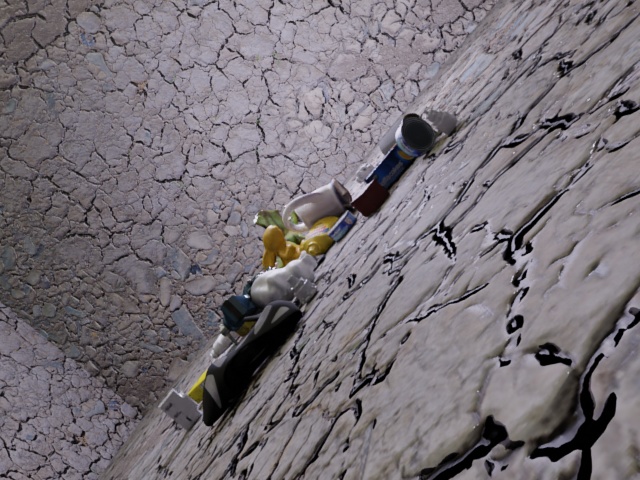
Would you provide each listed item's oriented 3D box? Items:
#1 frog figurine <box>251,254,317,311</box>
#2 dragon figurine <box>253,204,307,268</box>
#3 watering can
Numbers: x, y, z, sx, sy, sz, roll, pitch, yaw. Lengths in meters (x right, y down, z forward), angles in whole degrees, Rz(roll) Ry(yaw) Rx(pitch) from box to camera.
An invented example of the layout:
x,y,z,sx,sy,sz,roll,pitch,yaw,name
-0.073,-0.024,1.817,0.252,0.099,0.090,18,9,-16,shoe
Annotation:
x,y,z,sx,sy,sz,roll,pitch,yaw,name
-0.083,0.094,1.188,0.158,0.123,0.137,-61,-17,9,frog figurine
-0.154,-0.001,1.888,0.120,0.242,0.418,-41,6,38,dragon figurine
0.005,-0.083,1.642,0.224,0.105,0.343,-30,-21,6,watering can
